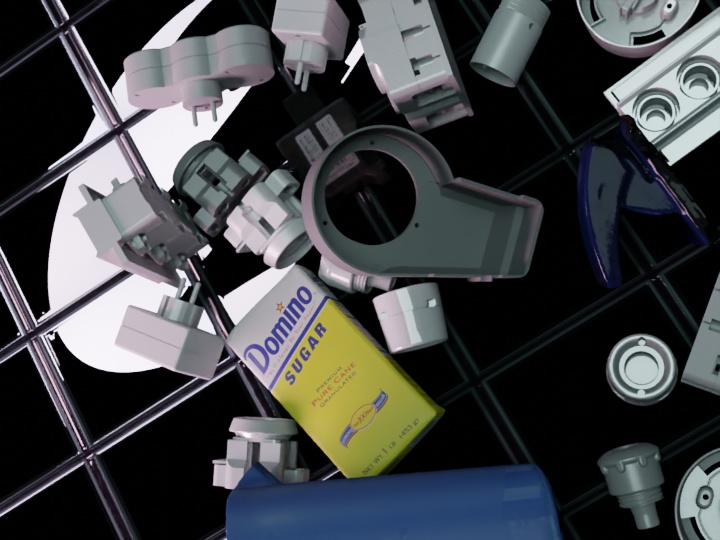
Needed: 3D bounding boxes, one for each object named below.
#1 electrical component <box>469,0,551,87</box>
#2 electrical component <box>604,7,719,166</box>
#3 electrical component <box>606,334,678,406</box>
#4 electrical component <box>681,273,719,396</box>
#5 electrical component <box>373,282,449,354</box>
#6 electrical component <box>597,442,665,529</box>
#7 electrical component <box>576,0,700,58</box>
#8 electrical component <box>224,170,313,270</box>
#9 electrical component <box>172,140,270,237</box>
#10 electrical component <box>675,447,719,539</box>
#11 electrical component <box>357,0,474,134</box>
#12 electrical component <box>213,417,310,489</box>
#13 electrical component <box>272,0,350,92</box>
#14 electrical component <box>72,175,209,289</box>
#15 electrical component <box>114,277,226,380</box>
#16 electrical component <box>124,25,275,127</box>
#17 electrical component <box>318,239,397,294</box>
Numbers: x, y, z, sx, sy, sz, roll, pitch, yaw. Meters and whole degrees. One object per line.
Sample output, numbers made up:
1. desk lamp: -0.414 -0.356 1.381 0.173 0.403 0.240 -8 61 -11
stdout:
1. electrical component: 0.129 -0.200 0.902 0.043 0.043 0.081 26 88 17
2. electrical component: 0.266 -0.142 0.846 0.121 0.063 0.078 -37 74 7
3. electrical component: 0.218 0.076 0.831 0.055 0.047 0.055 -2 80 15
4. electrical component: 0.286 0.051 0.815 0.056 0.050 0.089 20 86 18
5. electrical component: 0.043 0.040 0.880 0.055 0.055 0.047 -16 81 12
6. electrical component: 0.211 0.165 0.820 0.048 0.048 0.062 -17 84 12
7. electrical component: 0.226 -0.224 0.869 0.099 0.064 0.099 -2 81 15
8. electrical component: -0.072 -0.038 0.921 0.057 0.058 0.078 47 110 16
9. electrical component: -0.126 -0.077 0.943 0.057 0.058 0.078 40 88 16
10. electrical component: 0.281 0.178 0.787 0.099 0.064 0.099 -2 80 15
11. electrical component: 0.030 -0.218 0.899 0.060 0.105 0.186 -20 76 11
12. electrical component: -0.081 0.152 0.893 0.078 0.058 0.057 1 84 16
13. electrical component: -0.045 -0.195 0.937 0.047 0.066 0.076 8 83 16
14. electrical component: -0.182 -0.033 0.917 0.063 0.121 0.078 -35 74 5
15. electrical component: -0.157 0.044 0.923 0.083 0.047 0.075 16 85 39
16. electrical component: -0.143 -0.165 0.965 0.138 0.052 0.073 -12 78 13
17. electrical component: 0.000 0.000 0.904 0.062 0.043 0.043 21 87 16
